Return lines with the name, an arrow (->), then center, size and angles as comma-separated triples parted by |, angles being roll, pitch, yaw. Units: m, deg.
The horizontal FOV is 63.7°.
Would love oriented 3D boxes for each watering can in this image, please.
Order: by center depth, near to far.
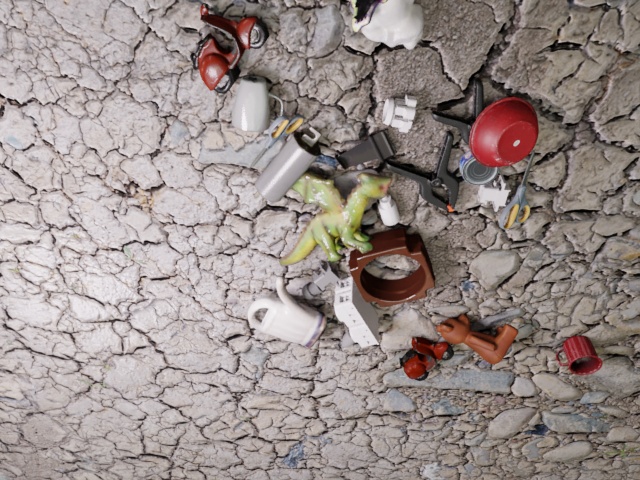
watering can -> -0.082, 0.213, 1.462 | 0.224, 0.106, 0.341 | 21, 146, -11

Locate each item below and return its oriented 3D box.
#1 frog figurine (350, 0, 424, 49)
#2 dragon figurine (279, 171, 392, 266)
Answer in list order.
frog figurine -> 0.138, -0.434, 0.966 | 0.159, 0.125, 0.135 | 1, 131, -45
dragon figurine -> 0.004, -0.064, 1.275 | 0.407, 0.124, 0.240 | -16, 108, 32
